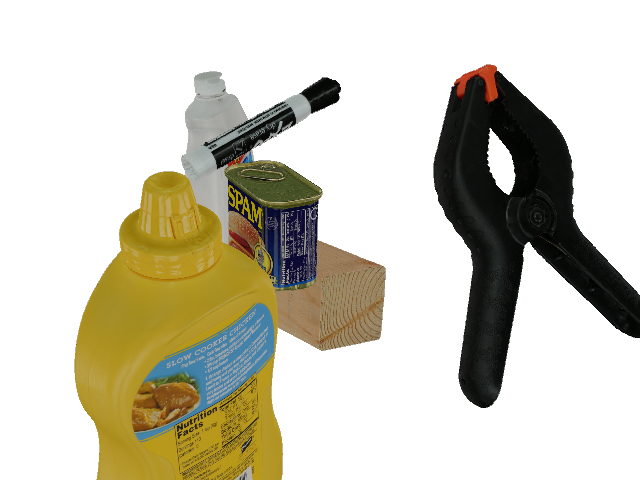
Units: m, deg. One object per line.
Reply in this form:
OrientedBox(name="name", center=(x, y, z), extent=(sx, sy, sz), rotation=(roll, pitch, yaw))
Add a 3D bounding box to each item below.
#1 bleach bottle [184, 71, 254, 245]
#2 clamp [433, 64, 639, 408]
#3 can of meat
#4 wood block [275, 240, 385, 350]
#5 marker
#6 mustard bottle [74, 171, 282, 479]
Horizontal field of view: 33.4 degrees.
OrientedBox(name="bleach bottle", center=(-0.105, -0.049, 1.115), extent=(0.068, 0.251, 0.102), rotation=(8, 27, 27))
OrientedBox(name="clamp", center=(0.097, -0.001, 0.553), extent=(0.120, 0.171, 0.039), rotation=(-29, 5, -29))
OrientedBox(name="can of meat", center=(-0.042, -0.013, 0.916), extent=(0.057, 0.084, 0.102), rotation=(-11, 26, -27))
OrientedBox(name="wood block", center=(-0.022, 0.054, 1.281), extent=(0.090, 0.090, 0.206), rotation=(-8, 18, -35))
OrientedBox(name="marker", center=(-0.036, -0.074, 0.693), extent=(0.121, 0.020, 0.020), rotation=(-32, 14, -23))
OrientedBox(name="mustard bottle", center=(-0.060, 0.057, 0.465), extent=(0.096, 0.192, 0.058), rotation=(-29, 44, -36))
